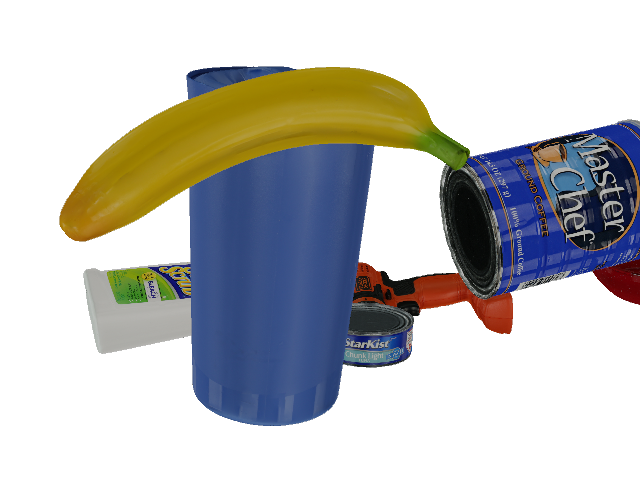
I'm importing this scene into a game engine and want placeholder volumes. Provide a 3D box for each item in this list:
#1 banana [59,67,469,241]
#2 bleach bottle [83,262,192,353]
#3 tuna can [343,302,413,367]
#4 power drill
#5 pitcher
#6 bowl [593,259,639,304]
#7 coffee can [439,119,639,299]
[{"bbox_3d":[-0.030,-0.048,0.509,0.197,0.037,0.070,-13,46,-13],"label":"banana"},{"bbox_3d":[-0.131,0.059,1.191,0.250,0.068,0.103,-10,35,-14],"label":"bleach bottle"},{"bbox_3d":[0.041,0.085,0.966,0.086,0.034,0.086,1,14,-1],"label":"tuna can"},{"bbox_3d":[0.117,0.076,1.204,0.187,0.057,0.184,-3,28,-2],"label":"power drill"},{"bbox_3d":[-0.030,-0.002,0.762,0.148,0.243,0.145,-8,21,-36],"label":"pitcher"},{"bbox_3d":[0.359,0.026,1.157,0.162,0.055,0.162,-1,26,0],"label":"bowl"},{"bbox_3d":[0.170,-0.023,0.769,0.140,0.103,0.103,-13,3,-12],"label":"coffee can"}]
